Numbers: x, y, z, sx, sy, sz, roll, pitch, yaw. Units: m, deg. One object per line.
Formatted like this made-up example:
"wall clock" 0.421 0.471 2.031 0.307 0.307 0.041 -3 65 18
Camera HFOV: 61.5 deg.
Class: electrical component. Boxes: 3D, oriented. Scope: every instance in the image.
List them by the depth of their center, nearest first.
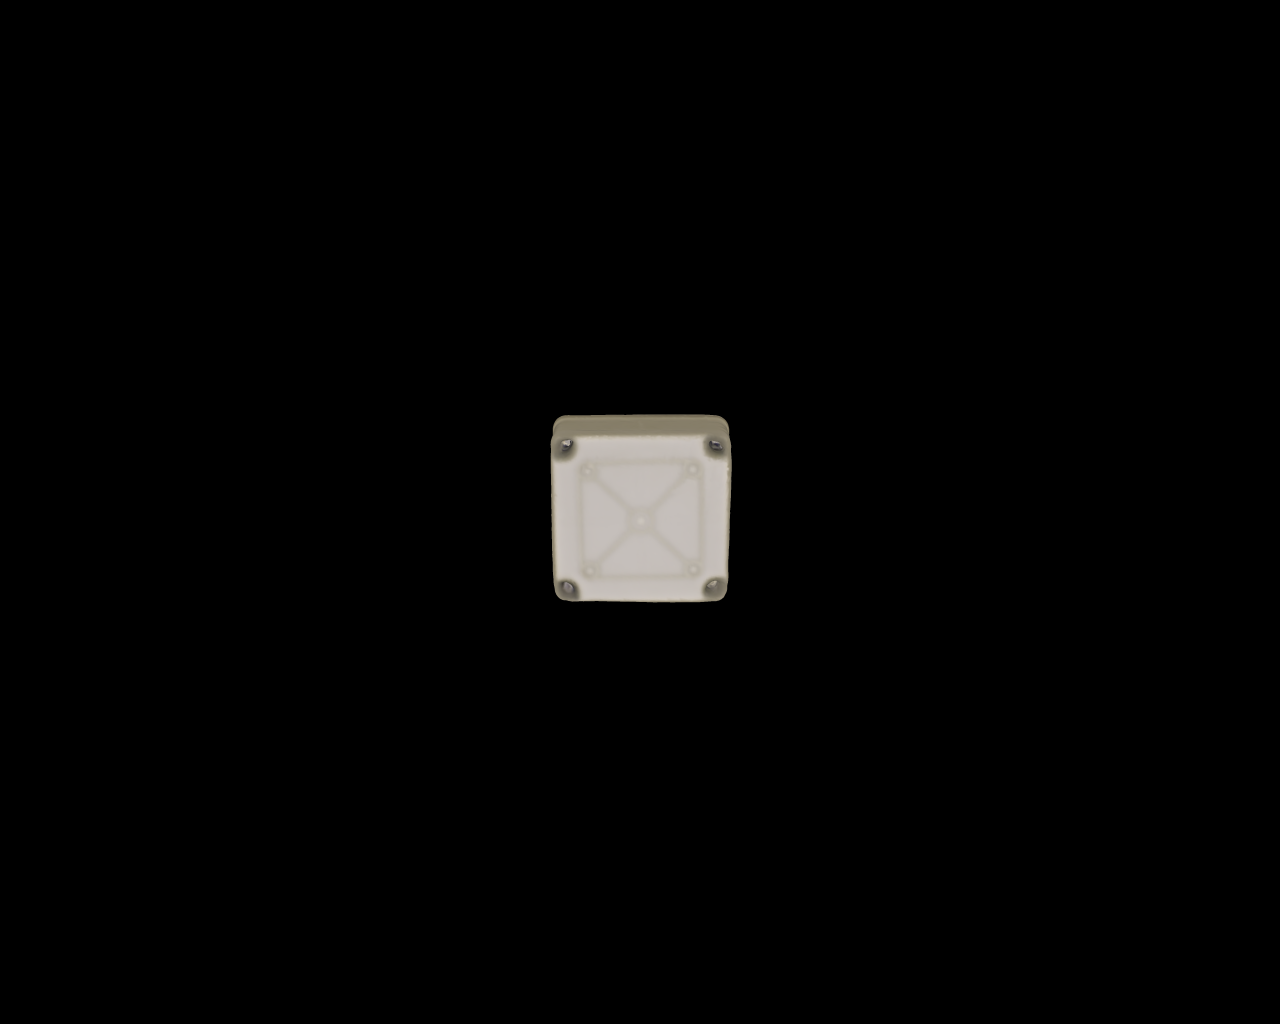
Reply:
"electrical component" 0.001 -0.003 0.650 0.109 0.108 0.056 0 17 0
